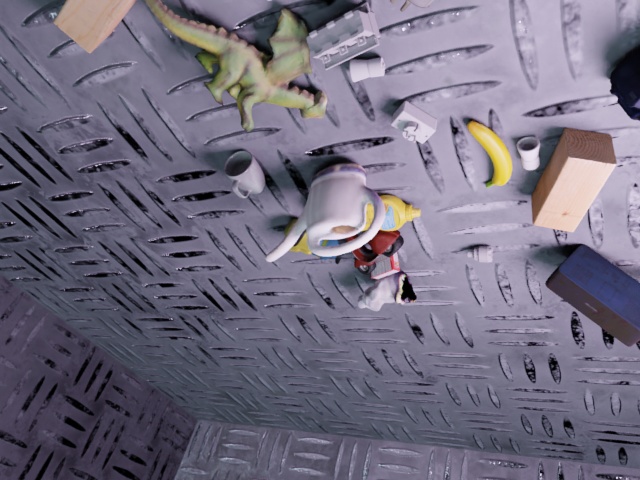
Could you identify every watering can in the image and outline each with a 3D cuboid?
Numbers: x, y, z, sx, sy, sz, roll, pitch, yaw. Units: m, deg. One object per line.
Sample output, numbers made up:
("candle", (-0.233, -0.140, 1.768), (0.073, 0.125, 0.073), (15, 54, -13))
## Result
("watering can", (0.004, -0.063, 1.248), (0.345, 0.229, 0.103), (-13, 151, 34))

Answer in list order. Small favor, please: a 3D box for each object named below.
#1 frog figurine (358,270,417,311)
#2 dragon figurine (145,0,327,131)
("frog figurine", (0.186, 0.147, 1.519), (0.159, 0.139, 0.122), (-7, 102, 36))
("dragon figurine", (-0.130, -0.375, 1.035), (0.241, 0.125, 0.404), (-27, 128, 22))
